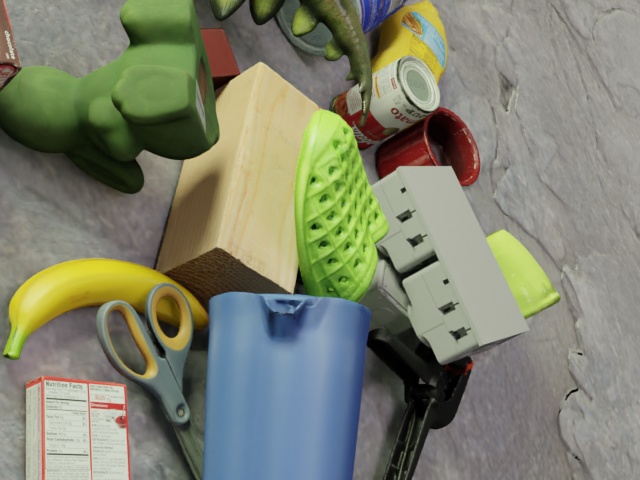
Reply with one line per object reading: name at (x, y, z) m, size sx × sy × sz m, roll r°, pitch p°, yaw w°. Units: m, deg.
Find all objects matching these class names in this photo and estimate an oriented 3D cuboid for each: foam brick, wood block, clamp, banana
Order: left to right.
banana at (-0.170, 0.048, 0.849) m, size 0.197 × 0.037 × 0.069 m, roll -5°, pitch 93°, yaw -46°
foam brick at (-0.123, -0.163, 0.990) m, size 0.078 × 0.053 × 0.051 m, roll -15°, pitch 81°, yaw -49°
wood block at (-0.068, -0.043, 0.958) m, size 0.090 × 0.091 × 0.206 m, roll 34°, pitch 48°, yaw -31°
clamp at (0.101, 0.160, 1.055) m, size 0.209 × 0.036 × 0.164 m, roll -4°, pitch 93°, yaw -60°

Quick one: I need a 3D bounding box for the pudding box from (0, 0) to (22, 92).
pudding box at (-0.266, -0.143, 0.783) m, size 0.039 × 0.114 × 0.090 m, roll -6°, pitch 75°, yaw -44°

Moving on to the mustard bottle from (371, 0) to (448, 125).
mustard bottle at (0.108, -0.220, 1.258) m, size 0.096 × 0.058 × 0.191 m, roll 41°, pitch 46°, yaw -25°

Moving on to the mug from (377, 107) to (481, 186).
mug at (0.125, -0.089, 1.191) m, size 0.117 × 0.082 × 0.093 m, roll -1°, pitch 71°, yaw -46°

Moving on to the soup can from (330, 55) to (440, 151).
soup can at (0.070, -0.147, 1.147) m, size 0.068 × 0.102 × 0.068 m, roll 24°, pitch 54°, yaw -38°

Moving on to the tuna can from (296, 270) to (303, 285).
tuna can at (-0.007, 0.001, 1.042) m, size 0.086 × 0.034 × 0.086 m, roll 23°, pitch 55°, yaw -38°

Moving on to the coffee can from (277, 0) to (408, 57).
coffee can at (0.028, -0.272, 1.167) m, size 0.103 × 0.103 × 0.140 m, roll 56°, pitch 41°, yaw -9°

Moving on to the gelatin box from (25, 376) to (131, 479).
gelatin box at (-0.179, 0.148, 0.789) m, size 0.073 × 0.030 × 0.089 m, roll 12°, pitch 62°, yaw -41°

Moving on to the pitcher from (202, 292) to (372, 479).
pitcher at (-0.031, 0.168, 0.852) m, size 0.149 × 0.145 × 0.243 m, roll 18°, pitch 70°, yaw -42°

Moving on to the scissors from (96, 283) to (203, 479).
scissors at (-0.108, 0.120, 0.862) m, size 0.096 × 0.016 × 0.201 m, roll -51°, pitch 119°, yaw -38°
